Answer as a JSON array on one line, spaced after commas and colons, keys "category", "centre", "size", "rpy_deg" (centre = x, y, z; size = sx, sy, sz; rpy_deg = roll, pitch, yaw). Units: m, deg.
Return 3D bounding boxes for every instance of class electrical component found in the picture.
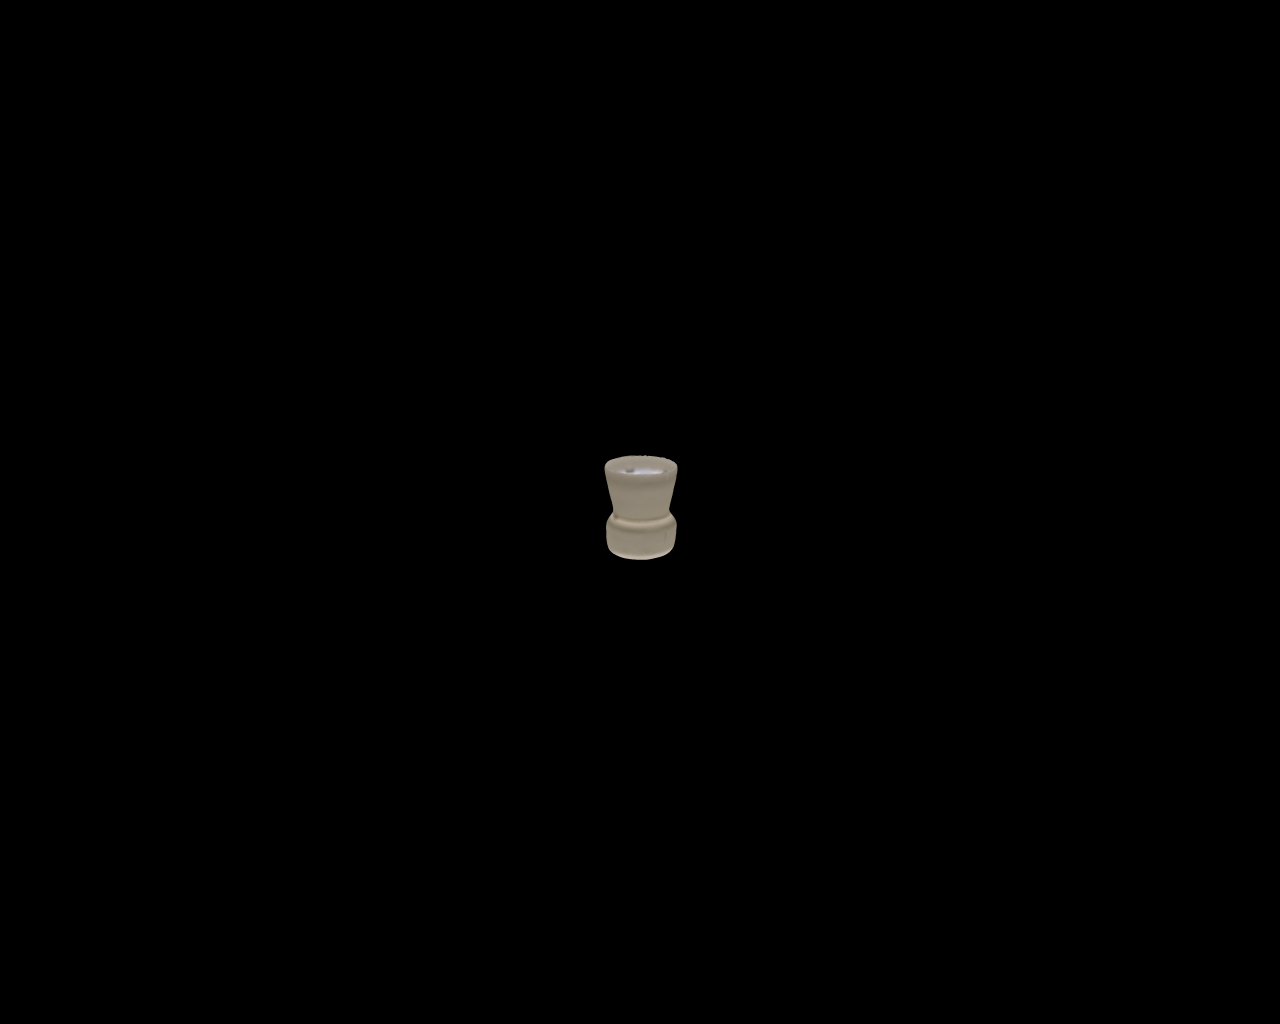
[{"category": "electrical component", "centre": [0.001, -0.003, 0.650], "size": [0.045, 0.055, 0.045], "rpy_deg": [0, 18, 0]}]
